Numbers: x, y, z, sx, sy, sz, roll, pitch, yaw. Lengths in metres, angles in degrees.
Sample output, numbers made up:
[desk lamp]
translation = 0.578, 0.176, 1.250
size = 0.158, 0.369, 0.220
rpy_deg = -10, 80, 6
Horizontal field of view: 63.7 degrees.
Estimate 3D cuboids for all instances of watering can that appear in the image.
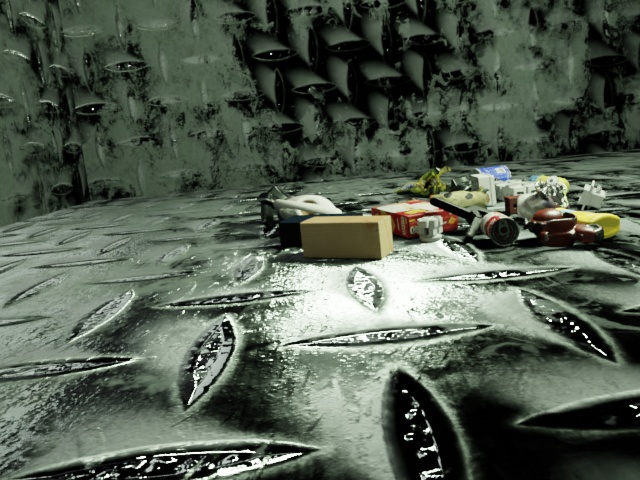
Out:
[watering can]
translation = 0.005, -0.083, 1.648
size = 0.347, 0.104, 0.224
rpy_deg = 10, -3, -24

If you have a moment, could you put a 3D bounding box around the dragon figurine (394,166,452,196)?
[dragon figurine]
translation = 0.426, -0.225, 2.234
size = 0.412, 0.123, 0.240
rpy_deg = -11, -5, -34

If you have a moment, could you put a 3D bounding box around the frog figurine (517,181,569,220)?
[frog figurine]
translation = 0.614, -0.089, 1.455
size = 0.138, 0.124, 0.156
rpy_deg = -20, -20, -28
